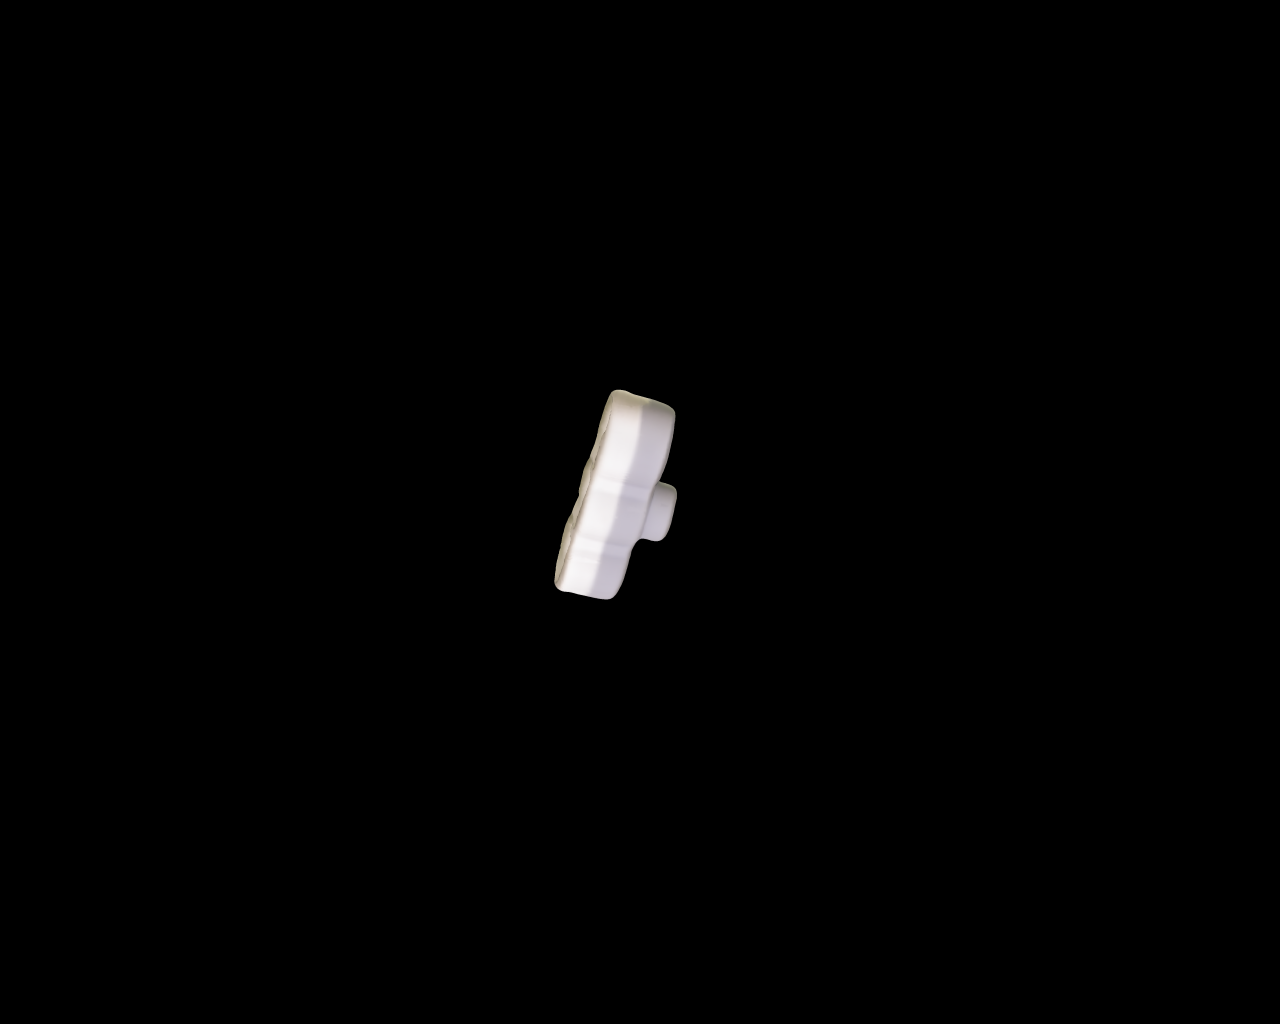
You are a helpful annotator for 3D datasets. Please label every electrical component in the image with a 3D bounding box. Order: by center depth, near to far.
[{"bbox_3d":[0.001,-0.003,0.650,0.074,0.138,0.052,15,32,-9],"label":"electrical component"}]
